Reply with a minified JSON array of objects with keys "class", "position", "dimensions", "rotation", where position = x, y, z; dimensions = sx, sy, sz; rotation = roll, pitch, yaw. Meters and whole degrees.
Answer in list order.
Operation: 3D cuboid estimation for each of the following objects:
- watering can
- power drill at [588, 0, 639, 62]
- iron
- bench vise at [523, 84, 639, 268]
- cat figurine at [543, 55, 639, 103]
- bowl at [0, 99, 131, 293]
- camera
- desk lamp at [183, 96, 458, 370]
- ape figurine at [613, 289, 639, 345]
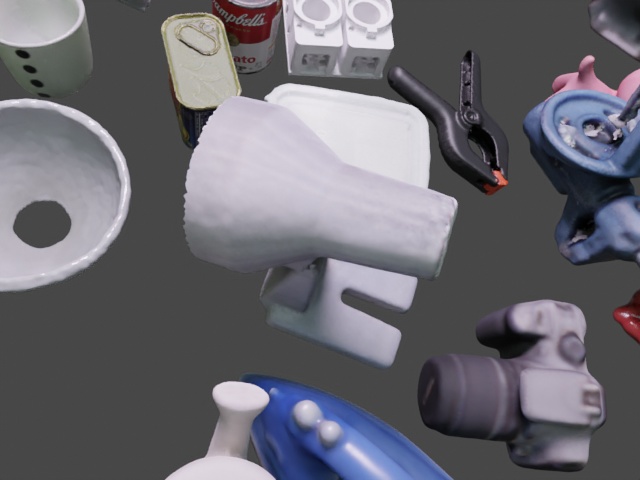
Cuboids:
[{"class":"watering can","position":[-0.068,0.184,0.370],"dimensions":[0.101,0.194,0.173],"rotation":[-11,72,-15]},{"class":"power drill","position":[0.420,-0.305,0.649],"dimensions":[0.229,0.208,0.076],"rotation":[36,67,3]},{"class":"iron","position":[0.037,0.182,0.421],"dimensions":[0.258,0.141,0.119],"rotation":[42,67,6]},{"class":"bench vise","position":[0.296,-0.081,0.532],"dimensions":[0.122,0.219,0.207],"rotation":[-29,77,-20]},{"class":"cat figurine","position":[0.329,-0.159,0.624],"dimensions":[0.128,0.117,0.067],"rotation":[27,67,0]},{"class":"bowl","position":[-0.241,-0.028,0.479],"dimensions":[0.167,0.074,0.167],"rotation":[4,69,-10]},{"class":"camera","position":[0.161,0.119,0.493],"dimensions":[0.137,0.100,0.143],"rotation":[8,68,-9]},{"class":"desk lamp","position":[0.004,0.002,0.443],"dimensions":[0.203,0.213,0.118],"rotation":[22,67,-3]},{"class":"ape figurine","position":[0.345,0.079,0.551],"dimensions":[0.076,0.092,0.078],"rotation":[8,68,-8]}]
